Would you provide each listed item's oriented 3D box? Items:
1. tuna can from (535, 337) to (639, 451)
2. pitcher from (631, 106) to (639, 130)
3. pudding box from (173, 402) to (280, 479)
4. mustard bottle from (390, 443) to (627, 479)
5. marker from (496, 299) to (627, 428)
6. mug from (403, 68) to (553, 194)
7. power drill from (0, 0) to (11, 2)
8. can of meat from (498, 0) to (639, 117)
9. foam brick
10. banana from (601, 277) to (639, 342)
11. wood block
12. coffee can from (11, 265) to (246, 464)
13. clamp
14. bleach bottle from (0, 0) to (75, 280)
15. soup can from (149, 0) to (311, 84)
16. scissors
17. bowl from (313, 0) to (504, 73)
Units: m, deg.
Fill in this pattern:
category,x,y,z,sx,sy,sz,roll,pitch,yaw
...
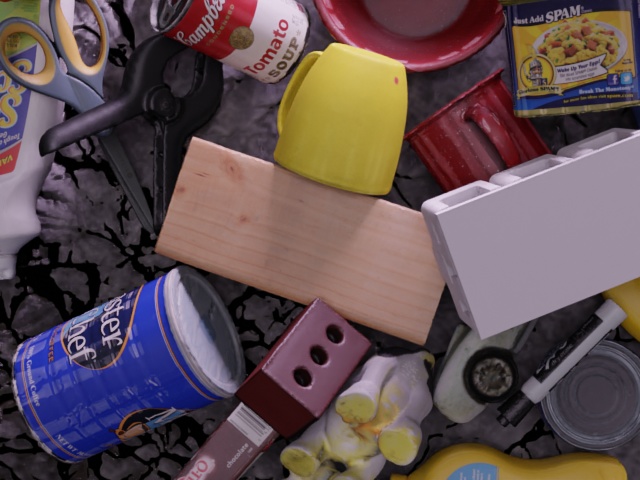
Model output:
category,x,y,z,sx,sy,sz,roll,pitch,yaw
tuna can,0.205,0.115,0.803,0.086,0.033,0.086,0,89,6
pitcher,0.246,-0.181,0.762,0.149,0.144,0.243,-16,90,43
pudding box,-0.057,0.145,0.800,0.039,0.090,0.113,43,92,3
mustard bottle,0.126,0.202,0.796,0.191,0.058,0.096,4,93,6
marker,0.174,0.092,0.778,0.020,0.020,0.121,45,94,5
mug,0.120,-0.068,0.777,0.093,0.117,0.081,-35,91,-6
power drill,-0.229,-0.262,0.801,0.184,0.057,0.188,-20,55,-2
can of meat,0.175,-0.130,0.716,0.102,0.057,0.084,-2,104,30
foam brick,-0.011,0.089,0.736,0.053,0.051,0.078,40,51,-2
banana,0.280,0.063,0.795,0.198,0.037,0.069,35,94,5
wood block,-0.005,0.002,0.798,0.206,0.091,0.090,19,90,5
coffee can,-0.140,0.093,0.792,0.140,0.102,0.103,-25,86,14
clamp,-0.134,-0.102,0.816,0.120,0.039,0.171,29,74,-31
bleach bottle,-0.243,-0.094,0.840,0.102,0.068,0.251,2,91,4
soup can,-0.066,-0.165,0.795,0.102,0.069,0.068,22,91,-34
scissors,-0.188,-0.093,0.816,0.096,0.016,0.202,-14,102,-24
bowl,0.073,-0.203,0.813,0.162,0.055,0.162,0,89,6
